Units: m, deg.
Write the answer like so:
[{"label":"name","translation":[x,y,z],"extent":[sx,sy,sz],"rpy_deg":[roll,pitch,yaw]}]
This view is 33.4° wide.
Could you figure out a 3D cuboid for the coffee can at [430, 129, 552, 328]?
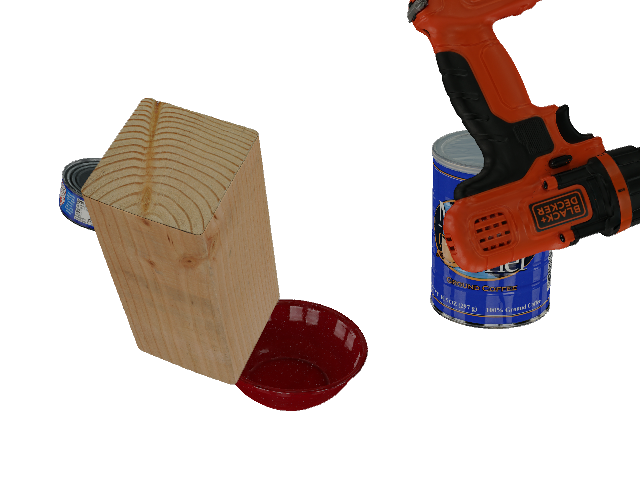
[{"label":"coffee can","translation":[0.143,-0.012,0.889],"extent":[0.103,0.140,0.103],"rpy_deg":[-2,23,0]}]

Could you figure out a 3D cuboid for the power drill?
[{"label":"power drill","translation":[0.146,-0.090,0.668],"extent":[0.184,0.187,0.057],"rpy_deg":[-18,-1,-5]}]

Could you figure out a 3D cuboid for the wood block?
[{"label":"wood block","translation":[-0.093,0.008,0.770],"extent":[0.090,0.090,0.206],"rpy_deg":[19,-31,15]}]

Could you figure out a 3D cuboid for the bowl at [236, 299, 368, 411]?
[{"label":"bowl","translation":[-0.032,0.128,1.119],"extent":[0.162,0.055,0.162],"rpy_deg":[3,31,-2]}]

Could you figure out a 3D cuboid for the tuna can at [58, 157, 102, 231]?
[{"label":"tuna can","translation":[-0.197,-0.041,0.986],"extent":[0.086,0.034,0.086],"rpy_deg":[13,29,-7]}]
